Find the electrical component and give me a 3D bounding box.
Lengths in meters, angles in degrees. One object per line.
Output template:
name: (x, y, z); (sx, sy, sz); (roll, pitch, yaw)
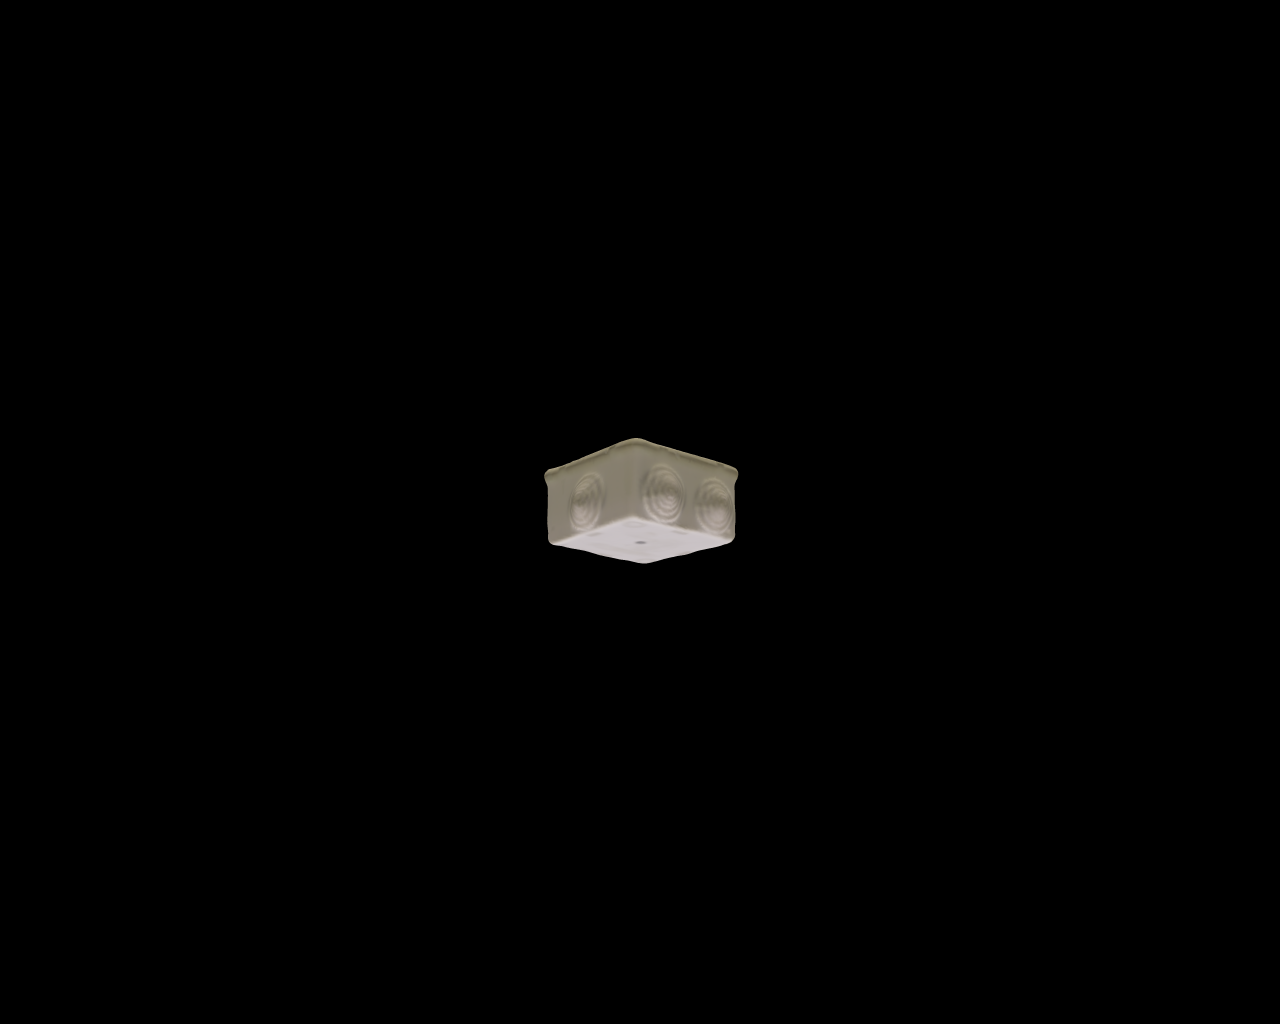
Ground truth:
electrical component: (0.001, -0.003, 0.650); (0.100, 0.048, 0.099); (14, -21, -40)
